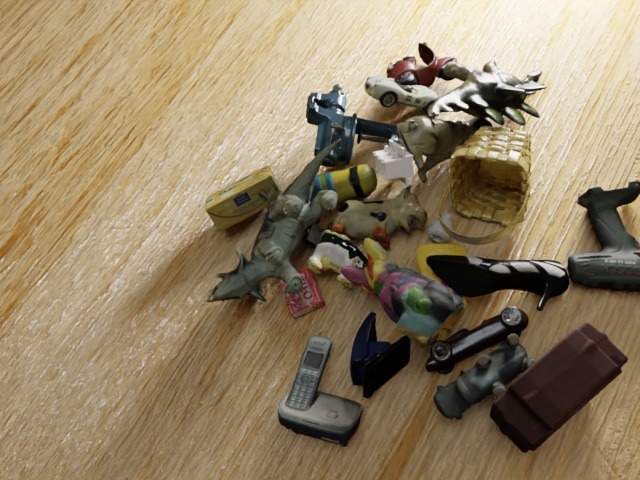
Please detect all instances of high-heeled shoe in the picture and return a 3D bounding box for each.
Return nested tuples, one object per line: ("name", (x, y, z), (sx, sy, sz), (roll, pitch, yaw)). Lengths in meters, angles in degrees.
("high-heeled shoe", (0.334, 0.048, 1.001), (0.249, 0.086, 0.145), (25, 45, 17))

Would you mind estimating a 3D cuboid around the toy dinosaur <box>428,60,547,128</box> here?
("toy dinosaur", (0.341, -0.299, 1.108), (0.471, 0.104, 0.199), (-24, 38, -33))

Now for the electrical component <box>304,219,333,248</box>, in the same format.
("electrical component", (-0.002, -0.004, 1.167), (0.063, 0.021, 0.094), (25, 70, -10))

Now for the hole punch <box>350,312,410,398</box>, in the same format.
("hole punch", (0.094, 0.209, 0.981), (0.116, 0.142, 0.092), (-37, 59, -21))

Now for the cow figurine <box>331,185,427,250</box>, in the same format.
("cow figurine", (0.130, -0.050, 1.138), (0.195, 0.085, 0.127), (3, 64, 23))

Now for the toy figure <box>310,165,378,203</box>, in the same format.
("toy figure", (0.038, -0.115, 1.188), (0.180, 0.089, 0.082), (-10, 101, -3))

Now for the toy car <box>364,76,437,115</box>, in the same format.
("toy car", (0.198, -0.332, 1.235), (0.202, 0.056, 0.074), (5, 33, -22))

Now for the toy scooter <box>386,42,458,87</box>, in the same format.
("toy scooter", (0.237, -0.423, 1.312), (0.184, 0.075, 0.135), (-19, 59, 2))

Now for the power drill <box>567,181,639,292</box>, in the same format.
("power drill", (0.572, -0.001, 0.985), (0.232, 0.086, 0.207), (-7, 68, 16))

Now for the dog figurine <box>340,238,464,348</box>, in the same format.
("dog figurine", (0.135, 0.085, 0.952), (0.219, 0.191, 0.108), (37, 93, 20))

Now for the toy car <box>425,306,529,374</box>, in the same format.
("toy car", (0.277, 0.178, 0.963), (0.202, 0.089, 0.053), (-26, 60, 3))

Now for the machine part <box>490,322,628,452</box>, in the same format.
("machine part", (0.368, 0.235, 0.837), (0.201, 0.200, 0.087), (-37, 61, -5))

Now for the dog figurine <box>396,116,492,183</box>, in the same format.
("dog figurine", (0.273, -0.231, 1.145), (0.191, 0.172, 0.121), (-27, 69, 9))

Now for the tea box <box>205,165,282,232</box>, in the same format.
("tea box", (-0.175, -0.097, 1.240), (0.170, 0.068, 0.098), (-26, 24, 2))

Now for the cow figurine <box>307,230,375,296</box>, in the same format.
("cow figurine", (0.065, 0.048, 1.103), (0.167, 0.068, 0.098), (24, 75, 10))

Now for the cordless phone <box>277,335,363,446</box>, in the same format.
("cordless phone", (0.015, 0.273, 0.996), (0.147, 0.088, 0.184), (8, 60, 21))

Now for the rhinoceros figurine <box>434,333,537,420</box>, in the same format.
("rhinoceros figurine", (0.279, 0.233, 0.920), (0.190, 0.112, 0.073), (-31, 78, -14))

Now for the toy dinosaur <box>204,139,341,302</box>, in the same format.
("toy dinosaur", (-0.080, -0.021, 1.111), (0.192, 0.131, 0.404), (13, 71, 57))

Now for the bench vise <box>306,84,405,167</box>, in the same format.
("bench vise", (0.083, -0.259, 1.251), (0.241, 0.128, 0.224), (9, 54, -1))
